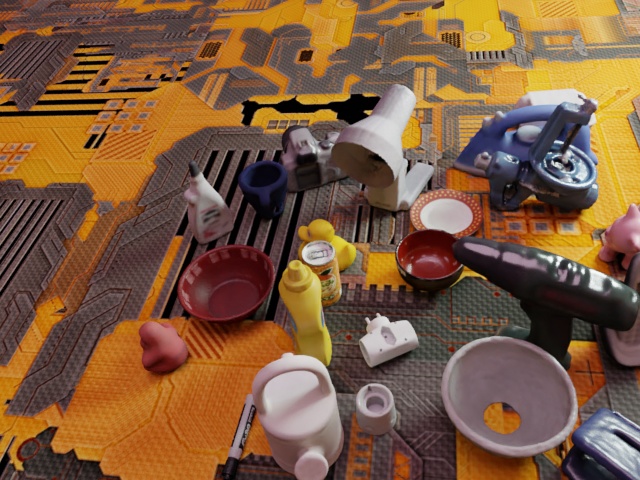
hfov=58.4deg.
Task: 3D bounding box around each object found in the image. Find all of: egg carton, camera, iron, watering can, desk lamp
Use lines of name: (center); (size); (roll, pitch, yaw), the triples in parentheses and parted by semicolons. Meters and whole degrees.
egg carton: (0.475, -0.255, 1.168); (0.150, 0.069, 0.107); (-4, 46, 5)
camera: (-0.020, -0.185, 1.155); (0.143, 0.101, 0.136); (-16, 46, -6)
iron: (0.384, -0.195, 1.073); (0.258, 0.142, 0.118); (-2, 46, 7)
watering can: (-0.024, 0.212, 0.707); (0.101, 0.194, 0.172); (-31, 49, -19)
desk lamp: (0.117, -0.154, 1.025); (0.117, 0.214, 0.203); (19, 52, 25)

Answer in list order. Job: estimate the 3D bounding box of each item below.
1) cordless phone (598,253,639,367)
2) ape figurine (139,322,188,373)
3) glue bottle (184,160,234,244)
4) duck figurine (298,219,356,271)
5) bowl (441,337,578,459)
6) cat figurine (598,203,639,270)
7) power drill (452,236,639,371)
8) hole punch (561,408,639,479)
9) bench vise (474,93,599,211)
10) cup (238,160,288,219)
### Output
cordless phone: (0.459, 0.081, 0.765); (0.147, 0.185, 0.094); (-12, 46, -2)
ape figurine: (-0.245, 0.155, 0.868); (0.076, 0.092, 0.078); (18, 52, 24)
glue bottle: (-0.208, -0.072, 1.024); (0.078, 0.173, 0.037); (-31, 49, -20)
duck figurine: (0.009, 0.004, 0.979); (0.104, 0.086, 0.077); (11, 49, 19)
bowl: (0.241, 0.214, 0.747); (0.167, 0.075, 0.167); (-4, 46, 5)
cat figurine: (0.492, -0.016, 0.900); (0.067, 0.118, 0.128); (27, 56, 30)
power drill: (0.285, 0.093, 0.764); (0.229, 0.209, 0.076); (12, 49, 19)
hole punch: (0.356, 0.254, 0.679); (0.101, 0.091, 0.108); (-36, 51, -24)
bench vise: (0.374, -0.137, 0.964); (0.207, 0.220, 0.121); (-7, 46, 3)
cup: (-0.098, -0.078, 1.068); (0.091, 0.095, 0.117); (-11, 46, -1)
